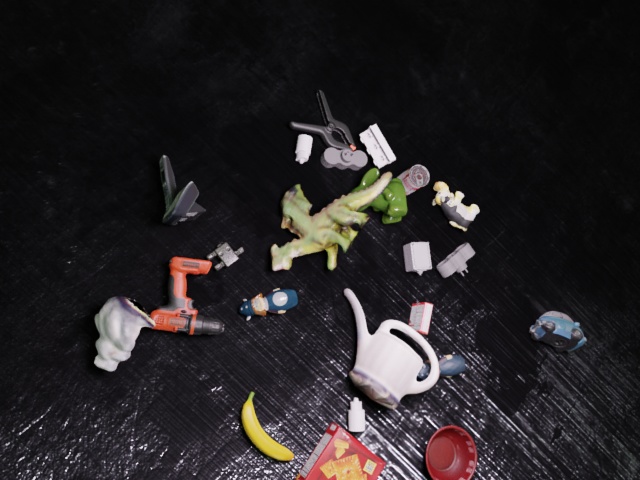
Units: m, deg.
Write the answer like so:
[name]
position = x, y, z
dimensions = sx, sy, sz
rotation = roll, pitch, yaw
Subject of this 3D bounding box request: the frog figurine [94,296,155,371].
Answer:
[frog figurine]
position = -0.481, 0.217, 1.204
dimensions = 0.139, 0.120, 0.161
rotation = 34, 75, 26

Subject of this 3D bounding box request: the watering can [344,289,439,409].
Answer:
[watering can]
position = 0.159, 0.308, 1.415
dimensions = 0.349, 0.102, 0.227
rotation = 36, 68, 7

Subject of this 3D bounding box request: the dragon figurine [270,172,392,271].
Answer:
[dragon figurine]
position = 0.004, -0.072, 1.436
dimensions = 0.243, 0.121, 0.414
rotation = 31, 76, 6
